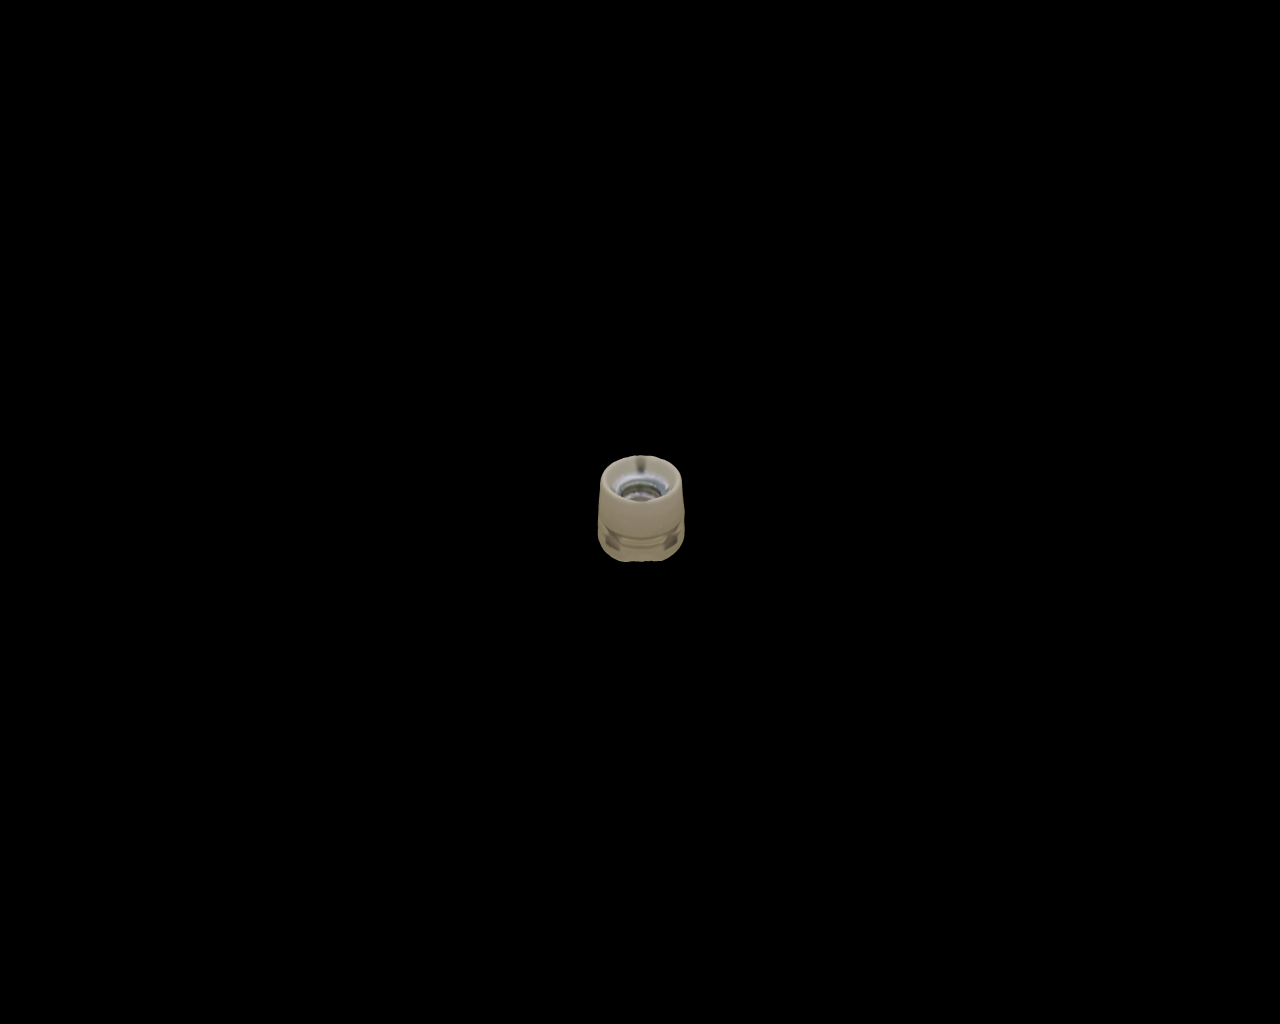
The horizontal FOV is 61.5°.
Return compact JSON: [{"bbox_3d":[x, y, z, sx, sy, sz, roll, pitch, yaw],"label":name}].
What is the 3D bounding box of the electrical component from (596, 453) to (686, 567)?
[{"bbox_3d":[0.001,-0.003,0.650,0.055,0.047,0.055,0,39,0],"label":"electrical component"}]
